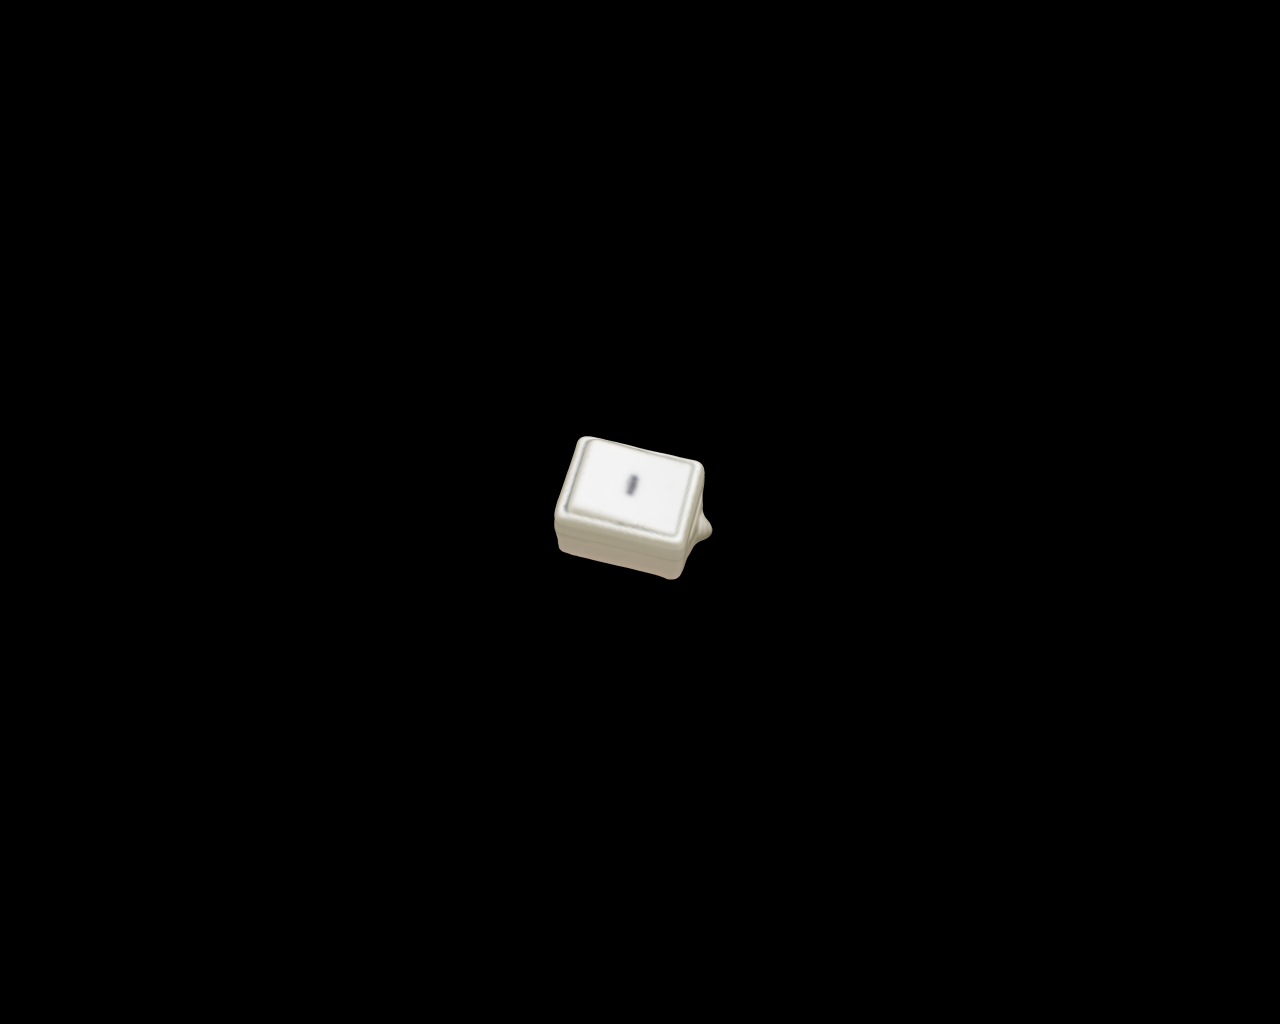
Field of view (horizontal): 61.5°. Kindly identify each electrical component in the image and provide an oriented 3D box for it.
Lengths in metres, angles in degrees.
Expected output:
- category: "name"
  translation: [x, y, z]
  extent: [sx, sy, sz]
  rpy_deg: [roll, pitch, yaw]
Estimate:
- category: "electrical component"
  translation: [0.001, -0.003, 0.650]
  extent: [0.096, 0.062, 0.061]
  rpy_deg: [14, -26, 7]
